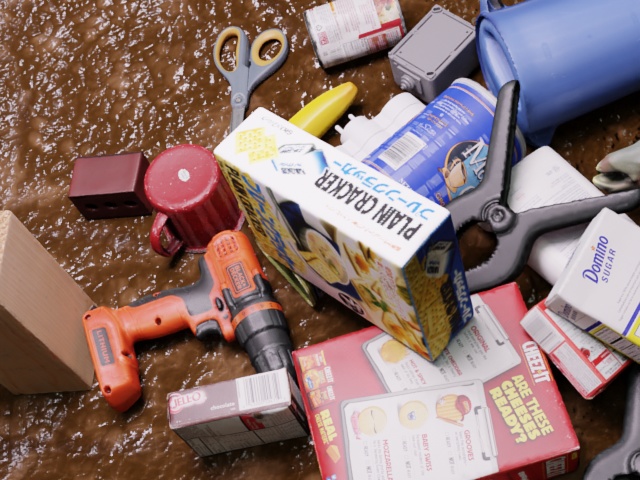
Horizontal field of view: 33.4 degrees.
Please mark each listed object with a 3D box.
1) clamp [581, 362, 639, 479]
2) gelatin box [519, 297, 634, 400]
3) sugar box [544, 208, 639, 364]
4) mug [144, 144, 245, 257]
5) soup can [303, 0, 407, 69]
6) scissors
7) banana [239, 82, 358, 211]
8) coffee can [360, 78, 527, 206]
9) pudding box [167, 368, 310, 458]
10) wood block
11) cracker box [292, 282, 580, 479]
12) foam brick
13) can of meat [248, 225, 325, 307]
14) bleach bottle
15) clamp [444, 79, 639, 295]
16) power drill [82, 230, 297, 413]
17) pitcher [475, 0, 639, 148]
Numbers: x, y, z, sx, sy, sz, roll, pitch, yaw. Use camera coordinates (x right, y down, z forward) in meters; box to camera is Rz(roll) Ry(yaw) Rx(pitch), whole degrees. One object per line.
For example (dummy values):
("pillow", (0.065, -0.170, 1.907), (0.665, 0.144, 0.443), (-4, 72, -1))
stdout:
("clamp", (0.282, 0.193, 0.887), (0.120, 0.039, 0.171), (23, 71, 31))
("gelatin box", (0.224, 0.085, 0.919), (0.089, 0.030, 0.073), (50, 41, 14))
("sugar box", (0.286, 0.059, 0.885), (0.176, 0.048, 0.093), (32, 72, 7))
("mug", (-0.137, -0.036, 1.097), (0.093, 0.081, 0.117), (26, 70, 25))
("soup can", (0.039, -0.234, 1.170), (0.102, 0.068, 0.068), (-18, 59, 5))
("scissors", (-0.072, -0.164, 1.190), (0.096, 0.016, 0.202), (-16, 59, 5))
("banana", (-0.031, -0.090, 1.117), (0.070, 0.037, 0.197), (6, 53, 48))
("coffee can", (0.115, -0.075, 1.041), (0.140, 0.102, 0.103), (-40, 60, -9))
("pudding box", (-0.072, 0.158, 0.967), (0.113, 0.090, 0.039), (-11, 61, 7))
("wood block", (-0.291, 0.065, 1.006), (0.090, 0.206, 0.091), (-6, 60, 11))
("cracker box", (0.099, 0.150, 0.939), (0.214, 0.072, 0.164), (-18, 59, 3))
("foam brick", (-0.221, -0.058, 1.147), (0.078, 0.053, 0.051), (-5, 60, 13))
("can of meat", (-0.007, 0.001, 1.057), (0.084, 0.057, 0.102), (-38, 59, -10))
("bleach bottle", (0.258, 0.029, 0.972), (0.102, 0.068, 0.251), (-39, 62, -4))
("clamp", (0.175, -0.018, 0.961), (0.165, 0.036, 0.210), (39, 100, 23))
("power drill", (-0.125, 0.096, 1.036), (0.187, 0.057, 0.184), (-23, 55, -2))
("pitcher", (0.281, -0.209, 1.055), (0.243, 0.149, 0.145), (-21, 52, -2))
